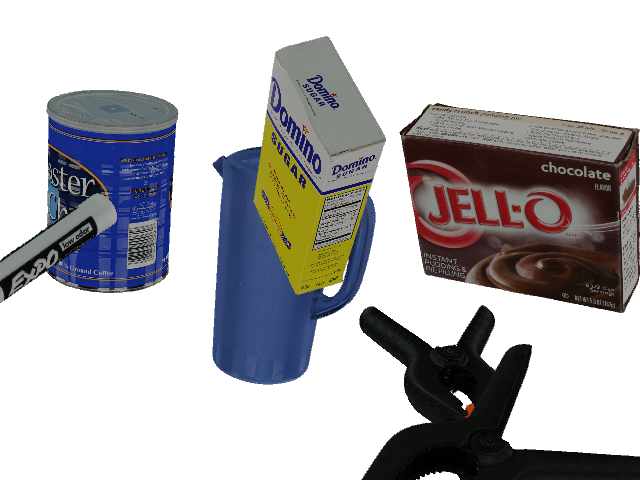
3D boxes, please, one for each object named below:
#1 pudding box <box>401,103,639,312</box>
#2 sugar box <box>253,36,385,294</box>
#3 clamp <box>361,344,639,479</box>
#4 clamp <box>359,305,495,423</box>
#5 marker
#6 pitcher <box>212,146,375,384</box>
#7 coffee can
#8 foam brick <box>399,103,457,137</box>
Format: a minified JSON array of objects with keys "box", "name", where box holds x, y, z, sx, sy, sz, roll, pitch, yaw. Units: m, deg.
[{"box":[0.102,-0.018,0.536,0.114,0.090,0.039,9,43,28],"name":"pudding box"},{"box":[-0.007,-0.046,0.739,0.048,0.093,0.176,-18,-28,-16],"name":"sugar box"},{"box":[0.106,0.136,0.693,0.209,0.036,0.165,-13,31,-19],"name":"clamp"},{"box":[0.112,0.102,0.887,0.120,0.039,0.171,-10,34,-13],"name":"clamp"},{"box":[-0.150,0.013,0.534,0.020,0.020,0.120,0,31,43],"name":"marker"},{"box":[-0.042,0.029,1.145,0.144,0.243,0.149,0,19,-23],"name":"pitcher"},{"box":[-0.171,-0.042,0.871,0.103,0.140,0.103,5,22,-2],"name":"coffee can"},{"box":[0.118,-0.078,0.984,0.053,0.078,0.051,-41,38,-21],"name":"foam brick"}]
